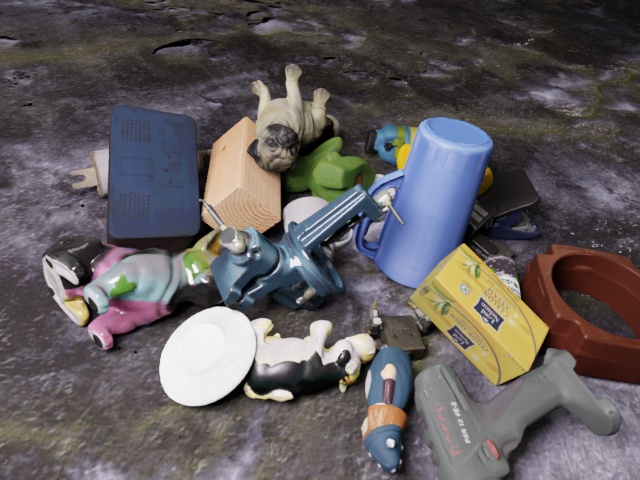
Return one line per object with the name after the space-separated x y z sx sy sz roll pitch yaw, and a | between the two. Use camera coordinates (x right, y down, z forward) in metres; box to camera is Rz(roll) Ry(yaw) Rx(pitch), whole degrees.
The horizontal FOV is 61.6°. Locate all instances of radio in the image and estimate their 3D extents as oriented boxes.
-0.256 -0.090 0.825 0.131 0.073 0.229 1 65 -22 | radio

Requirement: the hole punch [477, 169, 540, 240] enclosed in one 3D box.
0.338 -0.056 0.991 0.116 0.092 0.142 -16 42 13 | hole punch

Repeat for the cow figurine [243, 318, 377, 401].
-0.009 0.154 0.669 0.167 0.068 0.098 3 47 -5 | cow figurine

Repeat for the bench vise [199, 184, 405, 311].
-0.016 0.002 0.693 0.240 0.223 0.129 -37 43 8 | bench vise

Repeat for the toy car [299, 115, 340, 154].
-0.049 -0.199 1.059 0.202 0.073 0.056 -18 52 -30 | toy car

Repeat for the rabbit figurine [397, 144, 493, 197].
0.204 -0.129 0.998 0.173 0.121 0.163 -37 36 -6 | rabbit figurine

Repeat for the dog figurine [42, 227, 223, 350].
-0.228 0.041 0.724 0.192 0.108 0.219 34 41 28 | dog figurine

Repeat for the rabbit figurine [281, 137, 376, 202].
0.001 -0.120 0.952 0.170 0.121 0.159 16 46 28 | rabbit figurine

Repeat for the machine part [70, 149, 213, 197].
-0.295 -0.126 0.914 0.243 0.079 0.079 -15 47 -26 | machine part

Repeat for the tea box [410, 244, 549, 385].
0.220 0.101 0.742 0.169 0.068 0.098 45 47 3 | tea box

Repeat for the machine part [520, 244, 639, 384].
0.416 0.108 0.808 0.202 0.087 0.201 9 40 -1 | machine part

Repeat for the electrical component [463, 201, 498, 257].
0.254 -0.027 0.898 0.075 0.047 0.119 -29 67 -39 | electrical component

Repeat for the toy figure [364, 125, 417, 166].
0.184 -0.194 1.095 0.180 0.089 0.082 10 48 -6 | toy figure

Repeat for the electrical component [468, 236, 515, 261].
0.303 0.028 0.921 0.094 0.021 0.063 37 46 27 | electrical component

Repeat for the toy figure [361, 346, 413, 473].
0.080 0.201 0.642 0.064 0.058 0.154 49 36 -26 | toy figure

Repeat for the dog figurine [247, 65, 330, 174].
-0.048 -0.171 0.915 0.172 0.121 0.190 28 52 -41 | dog figurine

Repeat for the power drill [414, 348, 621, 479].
0.226 0.227 0.609 0.207 0.085 0.232 -26 50 -3 | power drill

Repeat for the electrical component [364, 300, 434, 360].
0.109 0.125 0.747 0.102 0.045 0.078 4 40 -10 | electrical component

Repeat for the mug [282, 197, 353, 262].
-0.002 -0.003 0.847 0.110 0.080 0.107 0 52 -11 | mug
